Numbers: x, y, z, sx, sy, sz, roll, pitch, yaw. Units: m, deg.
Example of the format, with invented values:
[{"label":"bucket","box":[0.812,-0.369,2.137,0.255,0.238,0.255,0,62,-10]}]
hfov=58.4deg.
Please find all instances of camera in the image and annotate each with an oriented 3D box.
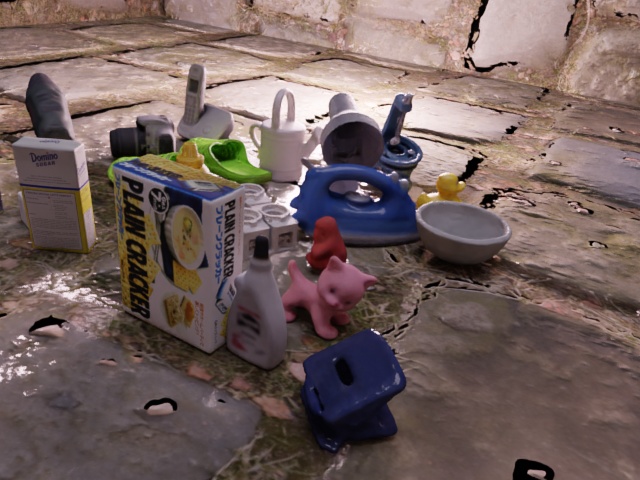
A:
[{"label":"camera","box":[-0.401,-0.234,1.288,0.137,0.101,0.142,-7,30,-24]}]

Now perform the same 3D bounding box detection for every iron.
[{"label":"iron","box":[0.075,-0.074,1.037,0.258,0.141,0.118,3,27,-6]}]

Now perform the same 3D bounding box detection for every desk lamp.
[{"label":"desk lamp","box":[0.045,-0.175,1.145,0.118,0.214,0.203,1,28,-10]}]

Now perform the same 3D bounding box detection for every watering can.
[{"label":"watering can","box":[-0.073,-0.233,1.254,0.173,0.194,0.101,6,27,-1]}]

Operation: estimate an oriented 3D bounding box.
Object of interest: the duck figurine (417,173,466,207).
[{"label":"duck figurine","box":[0.253,-0.097,1.178,0.105,0.086,0.077,-3,29,-17]}]

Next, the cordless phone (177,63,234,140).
[{"label":"cordless phone","box":[-0.279,-0.329,1.405,0.147,0.185,0.094,21,31,27]}]

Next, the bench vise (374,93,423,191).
[{"label":"bench vise","box":[0.146,-0.229,1.264,0.122,0.220,0.206,-13,33,-32]}]

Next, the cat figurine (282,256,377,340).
[{"label":"cat figurine","box":[0.008,0.065,0.779,0.127,0.118,0.067,19,30,23]}]

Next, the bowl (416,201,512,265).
[{"label":"bowl","box":[0.245,-0.003,1.009,0.167,0.075,0.167,5,27,-2]}]

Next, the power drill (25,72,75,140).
[{"label":"power drill","box":[-0.489,-0.178,1.043,0.076,0.208,0.228,-10,32,-29]}]

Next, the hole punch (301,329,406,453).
[{"label":"hole punch","box":[0.033,0.160,0.630,0.101,0.091,0.108,-3,29,-18]}]

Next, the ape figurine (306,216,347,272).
[{"label":"ape figurine","box":[0.009,0.003,0.927,0.076,0.092,0.078,18,30,23]}]

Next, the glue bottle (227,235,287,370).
[{"label":"glue bottle","box":[-0.075,0.071,0.689,0.078,0.173,0.037,19,30,23]}]
